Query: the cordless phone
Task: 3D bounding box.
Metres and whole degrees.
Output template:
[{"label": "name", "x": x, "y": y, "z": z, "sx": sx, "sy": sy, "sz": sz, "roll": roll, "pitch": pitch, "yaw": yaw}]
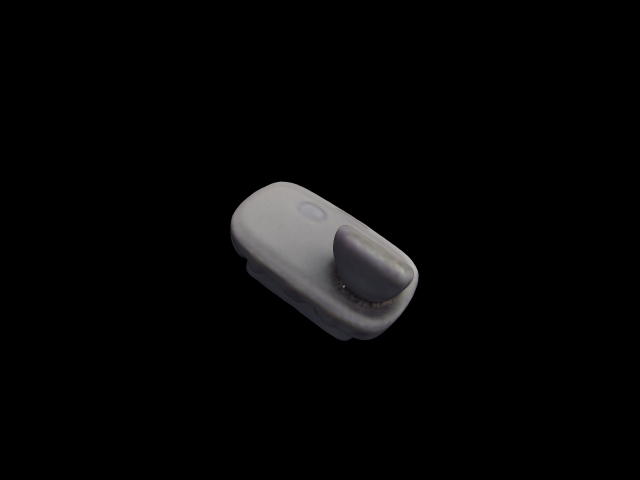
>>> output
[{"label": "cordless phone", "x": 0.004, "y": 0.001, "z": 0.400, "sx": 0.147, "sy": 0.185, "sz": 0.094, "roll": 31, "pitch": 79, "yaw": 7}]
